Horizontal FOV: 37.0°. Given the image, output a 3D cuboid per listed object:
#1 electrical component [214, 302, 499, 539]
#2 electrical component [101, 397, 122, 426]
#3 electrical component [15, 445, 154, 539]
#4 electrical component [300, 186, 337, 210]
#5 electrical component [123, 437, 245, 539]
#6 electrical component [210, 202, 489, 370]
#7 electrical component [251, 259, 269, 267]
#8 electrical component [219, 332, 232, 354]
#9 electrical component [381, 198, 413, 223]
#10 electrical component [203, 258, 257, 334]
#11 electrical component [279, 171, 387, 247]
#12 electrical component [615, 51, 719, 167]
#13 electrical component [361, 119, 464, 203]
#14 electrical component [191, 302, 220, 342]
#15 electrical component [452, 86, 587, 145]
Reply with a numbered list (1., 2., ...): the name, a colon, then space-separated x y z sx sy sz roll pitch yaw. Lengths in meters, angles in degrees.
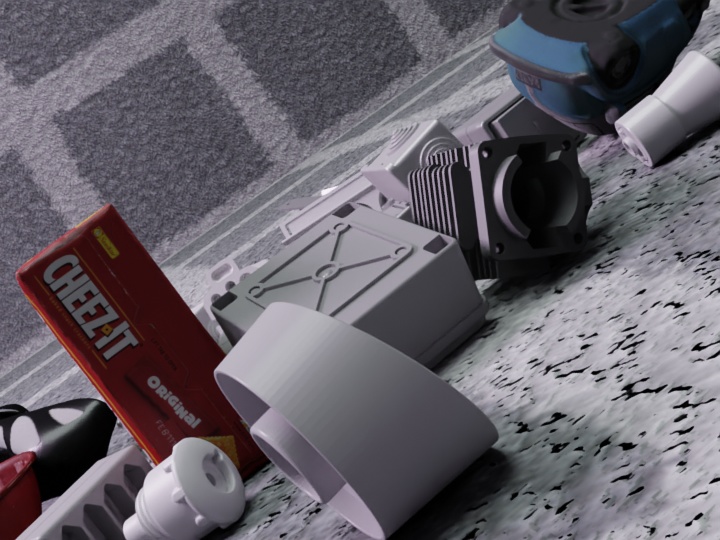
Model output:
1. electrical component: -0.005 0.053 0.409 0.064 0.099 0.099 -44 12 -17
2. electrical component: -0.173 0.103 0.866 0.066 0.047 0.076 -31 10 18
3. electrical component: -0.156 0.147 0.593 0.076 0.047 0.083 -28 12 37
4. electrical component: -0.016 -0.041 0.989 0.042 0.063 0.081 -12 21 34
5. electrical component: -0.092 0.117 0.539 0.062 0.048 0.048 -38 8 20
6. electrical component: -0.007 0.022 0.579 0.109 0.056 0.109 -38 31 -19
7. electrical component: -0.077 0.008 1.021 0.079 0.043 0.077 -35 10 -6
8. electrical component: -0.057 0.045 0.770 0.081 0.043 0.043 -30 11 26
9. electrical component: 0.012 0.008 0.687 0.096 0.061 0.062 -43 10 -2
10. electrical component: -0.086 0.031 0.865 0.058 0.078 0.057 -34 -11 6
11. electrical component: 0.007 -0.034 0.875 0.121 0.078 0.063 -32 -12 14
12. electrical component: 0.186 -0.093 0.640 0.065 0.044 0.044 -39 9 3
13. electrical component: 0.055 -0.054 0.722 0.048 0.100 0.100 -47 11 -4
14. electrical component: -0.167 0.080 0.954 0.100 0.048 0.099 -30 11 24
15. electrical component: 0.129 -0.108 0.838 0.096 0.061 0.061 -39 11 -23
